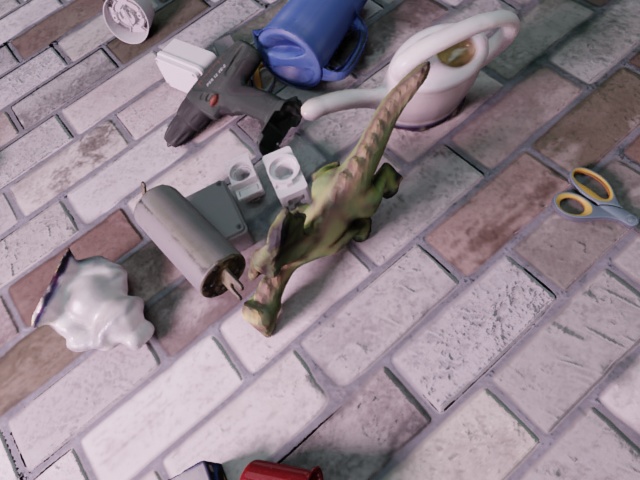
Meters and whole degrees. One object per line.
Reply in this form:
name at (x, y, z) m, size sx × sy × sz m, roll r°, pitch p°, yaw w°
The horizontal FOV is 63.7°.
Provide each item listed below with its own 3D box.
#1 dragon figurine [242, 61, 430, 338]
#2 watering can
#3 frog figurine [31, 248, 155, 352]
dragon figurine at (0.002, -0.033, 0.651) m, size 0.122 × 0.402 × 0.247 m, roll 32°, pitch 32°, yaw 8°
watering can at (0.133, -0.233, 0.776) m, size 0.348 × 0.222 × 0.105 m, roll -26°, pitch 79°, yaw -3°
frog figurine at (-0.320, 0.100, 0.762) m, size 0.158 × 0.120 × 0.140 m, roll 26°, pitch 55°, yaw -16°
